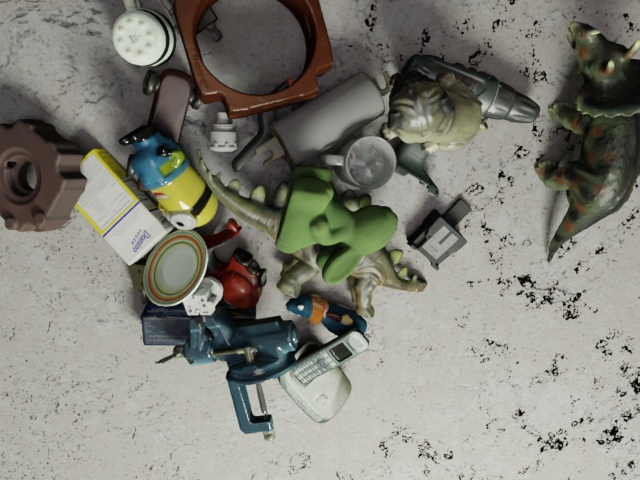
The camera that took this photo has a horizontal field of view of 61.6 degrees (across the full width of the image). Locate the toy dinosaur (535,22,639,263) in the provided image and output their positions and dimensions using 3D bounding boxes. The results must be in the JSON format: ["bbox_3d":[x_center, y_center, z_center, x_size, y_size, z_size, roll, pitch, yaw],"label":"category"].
[{"bbox_3d":[0.432,-0.124,0.829,0.131,0.192,0.404,-3,109,1],"label":"toy dinosaur"}]

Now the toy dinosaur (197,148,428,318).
[{"bbox_3d":[-0.002,-0.003,0.899,0.471,0.105,0.198,20,101,-22],"label":"toy dinosaur"}]

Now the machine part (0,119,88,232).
[{"bbox_3d":[-0.456,-0.100,0.844,0.180,0.056,0.179,2,97,17],"label":"machine part"}]

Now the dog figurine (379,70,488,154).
[{"bbox_3d":[0.168,-0.169,0.730,0.172,0.191,0.121,-1,105,-1],"label":"dog figurine"}]

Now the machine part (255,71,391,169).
[{"bbox_3d":[0.011,-0.184,0.830,0.243,0.079,0.079,-32,109,-8],"label":"machine part"}]

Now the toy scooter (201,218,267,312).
[{"bbox_3d":[-0.155,0.035,0.915,0.184,0.075,0.135,44,120,-10],"label":"toy scooter"}]

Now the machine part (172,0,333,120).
[{"bbox_3d":[-0.095,-0.287,0.776,0.201,0.087,0.201,-17,98,-10],"label":"machine part"}]

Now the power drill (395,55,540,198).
[{"bbox_3d":[0.210,-0.174,0.861,0.232,0.086,0.207,26,111,-9],"label":"power drill"}]

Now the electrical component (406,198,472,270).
[{"bbox_3d":[0.218,-0.015,0.936,0.119,0.048,0.074,-42,107,14],"label":"electrical component"}]

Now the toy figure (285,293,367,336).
[{"bbox_3d":[0.010,0.135,0.975,0.154,0.058,0.064,27,129,-14],"label":"toy figure"}]

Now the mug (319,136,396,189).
[{"bbox_3d":[0.051,-0.120,0.851,0.109,0.107,0.080,-4,96,-15],"label":"mug"}]

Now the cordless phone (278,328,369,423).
[{"bbox_3d":[0.029,0.237,0.980,0.184,0.089,0.146,-33,108,21],"label":"cordless phone"}]

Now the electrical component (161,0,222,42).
[{"bbox_3d":[-0.193,-0.336,0.816,0.063,0.021,0.094,-33,109,10],"label":"electrical component"}]

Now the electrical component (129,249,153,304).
[{"bbox_3d":[-0.291,0.063,0.948,0.078,0.045,0.102,0,110,28],"label":"electrical component"}]

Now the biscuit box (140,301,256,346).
[{"bbox_3d":[-0.217,0.150,0.971,0.203,0.059,0.062,2,111,-4],"label":"biscuit box"}]

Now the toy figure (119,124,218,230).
[{"bbox_3d":[-0.226,-0.095,0.828,0.089,0.082,0.180,-33,118,-11],"label":"toy figure"}]

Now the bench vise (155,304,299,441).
[{"bbox_3d":[-0.133,0.227,0.900,0.224,0.129,0.240,-12,98,1],"label":"bench vise"}]

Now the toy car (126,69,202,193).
[{"bbox_3d":[-0.250,-0.172,0.857,0.089,0.053,0.202,9,112,-27],"label":"toy car"}]

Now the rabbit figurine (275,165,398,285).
[{"bbox_3d":[0.028,-0.016,0.788,0.170,0.121,0.159,13,104,-7],"label":"rabbit figurine"}]
